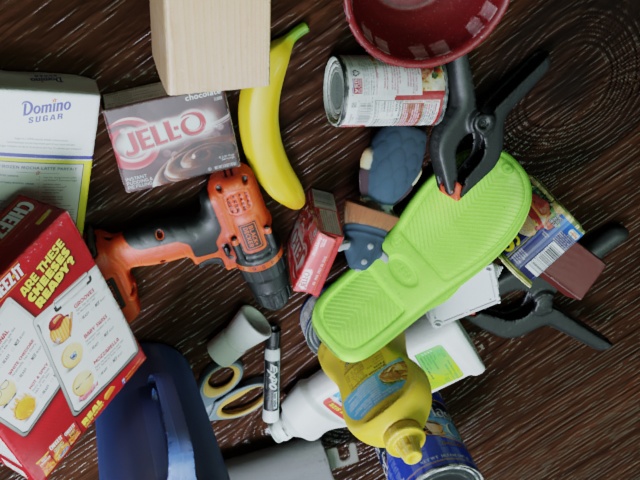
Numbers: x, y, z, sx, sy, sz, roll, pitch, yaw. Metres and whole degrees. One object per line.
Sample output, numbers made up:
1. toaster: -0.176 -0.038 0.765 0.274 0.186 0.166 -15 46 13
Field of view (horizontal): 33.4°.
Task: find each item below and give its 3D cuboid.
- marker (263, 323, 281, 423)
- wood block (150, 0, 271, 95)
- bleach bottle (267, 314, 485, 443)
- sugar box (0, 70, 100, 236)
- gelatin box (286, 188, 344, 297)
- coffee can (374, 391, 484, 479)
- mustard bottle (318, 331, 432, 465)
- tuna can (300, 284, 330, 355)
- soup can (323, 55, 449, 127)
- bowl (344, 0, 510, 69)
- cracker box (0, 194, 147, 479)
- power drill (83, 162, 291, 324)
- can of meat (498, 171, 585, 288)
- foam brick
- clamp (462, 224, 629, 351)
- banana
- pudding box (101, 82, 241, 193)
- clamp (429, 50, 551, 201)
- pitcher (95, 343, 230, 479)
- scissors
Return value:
1. marker: -0.054 0.148 1.190 0.020 0.020 0.121 -4 114 -16
2. wood block: -0.092 -0.233 0.870 0.090 0.090 0.206 -8 126 -14
3. bleach bottle: 0.057 0.167 1.230 0.251 0.068 0.102 -30 127 7
4. sugar box: -0.256 -0.065 0.965 0.093 0.048 0.176 2 121 -22
5. gelatin box: -0.007 0.001 1.068 0.030 0.089 0.073 15 119 -16
6. coffee can: 0.121 0.252 1.261 0.102 0.140 0.103 -9 127 -12
7. mustard bottle: 0.064 0.154 1.092 0.096 0.192 0.058 -39 128 11
8. tuna can: 0.021 0.088 1.177 0.086 0.034 0.086 -9 127 -12
9. soup can: 0.061 -0.140 1.002 0.102 0.068 0.068 -3 126 -16
10. bowl: 0.091 -0.237 0.950 0.162 0.055 0.162 -9 127 -12
11. cracker box: -0.261 0.091 0.958 0.164 0.072 0.213 -52 144 -29
12. power drill: -0.129 0.023 1.063 0.187 0.057 0.184 -20 128 -4
13. can of meat: 0.220 -0.014 1.127 0.084 0.102 0.057 -44 128 12
14. foam brick: 0.264 0.022 1.173 0.078 0.053 0.051 36 90 -8
15. clamp: 0.259 0.057 1.232 0.209 0.036 0.165 0 115 -14
16. banana: -0.043 -0.107 1.011 0.069 0.037 0.198 -7 126 -13
17. pudding box: -0.137 -0.100 0.983 0.113 0.039 0.090 -15 128 -7
18. clamp: 0.145 -0.126 1.043 0.120 0.039 0.171 22 97 -21
19. pitcher: -0.161 0.208 1.069 0.149 0.243 0.144 -39 127 11
20. scissors: -0.152 0.194 1.208 0.201 0.016 0.096 -23 127 -2
